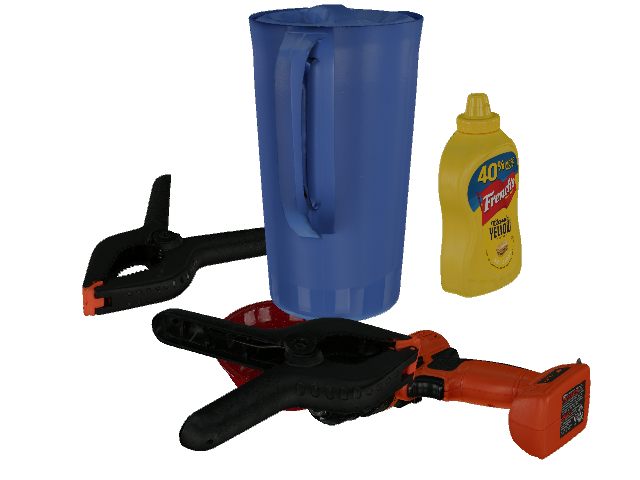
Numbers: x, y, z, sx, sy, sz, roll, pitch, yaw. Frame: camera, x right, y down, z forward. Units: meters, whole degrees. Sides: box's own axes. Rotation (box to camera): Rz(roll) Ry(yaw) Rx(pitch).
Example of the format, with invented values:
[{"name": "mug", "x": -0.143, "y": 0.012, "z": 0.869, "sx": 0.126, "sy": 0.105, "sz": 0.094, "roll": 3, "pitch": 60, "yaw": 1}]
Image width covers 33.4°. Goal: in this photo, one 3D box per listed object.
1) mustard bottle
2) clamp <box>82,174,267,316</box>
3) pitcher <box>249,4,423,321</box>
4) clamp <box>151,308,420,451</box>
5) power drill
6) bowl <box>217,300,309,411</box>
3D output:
[{"name": "mustard bottle", "x": 0.155, "y": -0.048, "z": 1.036, "sx": 0.096, "sy": 0.192, "sz": 0.058, "roll": -21, "pitch": 25, "yaw": -38}, {"name": "clamp", "x": -0.146, "y": 0.004, "z": 0.970, "sx": 0.165, "sy": 0.036, "sz": 0.209, "roll": 26, "pitch": 39, "yaw": 31}, {"name": "pitcher", "x": 0.008, "y": -0.060, "z": 0.839, "sx": 0.149, "sy": 0.243, "sz": 0.145, "roll": -9, "pitch": 20, "yaw": -26}, {"name": "clamp", "x": -0.018, "y": 0.084, "z": 0.658, "sx": 0.171, "sy": 0.039, "sz": 0.120, "roll": 0, "pitch": 38, "yaw": -8}, {"name": "power drill", "x": 0.105, "y": 0.120, "z": 0.849, "sx": 0.188, "sy": 0.057, "sz": 0.184, "roll": 10, "pitch": 16, "yaw": 35}, {"name": "bowl", "x": -0.032, "y": 0.128, "z": 1.119, "sx": 0.162, "sy": 0.055, "sz": 0.162, "roll": 3, "pitch": 31, "yaw": -2}]
